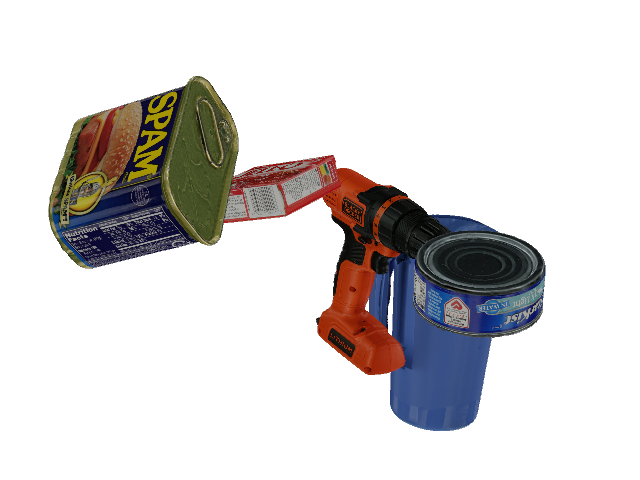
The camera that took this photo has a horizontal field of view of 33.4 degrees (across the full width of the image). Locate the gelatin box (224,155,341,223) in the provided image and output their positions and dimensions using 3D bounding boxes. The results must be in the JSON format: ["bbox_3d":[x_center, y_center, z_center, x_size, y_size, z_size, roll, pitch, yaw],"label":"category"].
[{"bbox_3d":[-0.041,-0.040,0.835,0.089,0.030,0.073,-4,17,40],"label":"gelatin box"}]

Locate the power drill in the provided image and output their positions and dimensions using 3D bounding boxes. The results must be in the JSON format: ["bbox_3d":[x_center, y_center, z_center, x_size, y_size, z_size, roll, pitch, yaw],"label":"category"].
[{"bbox_3d":[0.060,0.037,1.076,0.057,0.188,0.185,-9,28,-32],"label":"power drill"}]

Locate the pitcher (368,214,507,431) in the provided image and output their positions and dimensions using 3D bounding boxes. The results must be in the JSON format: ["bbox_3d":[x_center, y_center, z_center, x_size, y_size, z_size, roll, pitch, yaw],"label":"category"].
[{"bbox_3d":[0.136,0.099,1.262,0.149,0.243,0.145,7,19,10],"label":"pitcher"}]

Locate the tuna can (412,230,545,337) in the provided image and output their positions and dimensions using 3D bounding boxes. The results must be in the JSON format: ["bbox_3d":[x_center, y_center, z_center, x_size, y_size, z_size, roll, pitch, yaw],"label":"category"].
[{"bbox_3d":[0.104,0.026,0.698,0.086,0.034,0.086,-1,28,0],"label":"tuna can"}]

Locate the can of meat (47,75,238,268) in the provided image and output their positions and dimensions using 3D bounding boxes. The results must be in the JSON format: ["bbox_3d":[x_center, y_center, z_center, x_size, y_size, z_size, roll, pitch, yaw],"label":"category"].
[{"bbox_3d":[-0.101,-0.037,0.610,0.084,0.102,0.057,-13,-45,22],"label":"can of meat"}]
